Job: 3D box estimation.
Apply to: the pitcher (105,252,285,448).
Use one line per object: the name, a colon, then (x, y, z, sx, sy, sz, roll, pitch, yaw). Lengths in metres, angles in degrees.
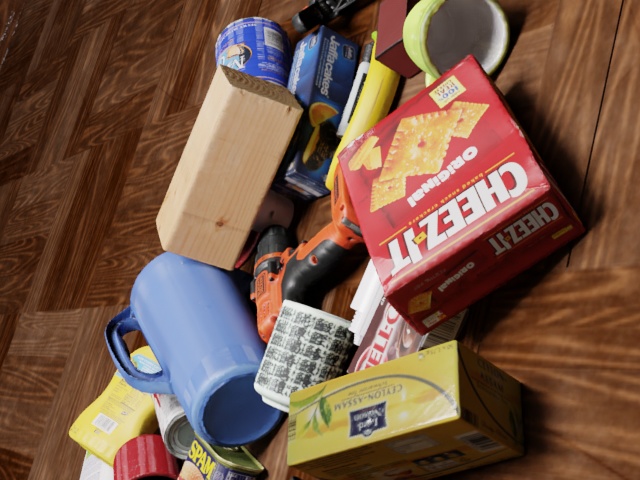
pitcher: (-0.133, 0.123, 1.192, 0.149, 0.144, 0.243, -55, 34, 12)

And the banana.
banana: (0.055, -0.148, 1.186, 0.070, 0.037, 0.198, 159, 131, -73)

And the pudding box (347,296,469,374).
pudding box: (0.078, 0.093, 0.965, 0.113, 0.039, 0.090, -64, 29, 5)

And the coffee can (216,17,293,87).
coffee can: (-0.083, -0.207, 1.383, 0.103, 0.102, 0.140, -45, 35, 33)

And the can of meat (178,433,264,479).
can of meat: (-0.112, 0.260, 1.142, 0.102, 0.057, 0.084, 27, 95, 61)

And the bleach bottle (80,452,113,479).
bleach bottle: (-0.265, 0.285, 1.371, 0.103, 0.068, 0.251, -35, 39, 38)

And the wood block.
wood block: (-0.107, -0.083, 1.220, 0.206, 0.090, 0.090, -65, 22, 18)

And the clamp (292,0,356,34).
clamp: (-0.001, -0.282, 1.318, 0.120, 0.039, 0.172, -30, 7, -17)

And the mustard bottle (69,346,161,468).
mustard bottle: (-0.220, 0.190, 1.331, 0.096, 0.058, 0.191, 23, 67, 34)

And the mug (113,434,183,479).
mug: (-0.186, 0.274, 1.233, 0.117, 0.093, 0.081, -29, 30, 2)

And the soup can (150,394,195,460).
soup can: (-0.156, 0.199, 1.238, 0.068, 0.068, 0.102, -59, 26, 13)

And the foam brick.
foam brick: (0.096, -0.226, 1.154, 0.051, 0.052, 0.078, -28, 46, 48)

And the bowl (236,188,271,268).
bowl: (-0.130, -0.040, 1.368, 0.162, 0.055, 0.162, -29, 53, 47)

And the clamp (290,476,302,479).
clamp: (0.024, 0.272, 0.924, 0.165, 0.036, 0.210, -31, 44, 42)

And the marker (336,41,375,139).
marker: (0.045, -0.173, 1.233, 0.020, 0.020, 0.121, 1, 70, 59)

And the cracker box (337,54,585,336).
cracker box: (0.112, -0.046, 0.936, 0.164, 0.072, 0.214, -35, 37, 16)

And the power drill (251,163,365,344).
power drill: (-0.008, 0.001, 1.157, 0.188, 0.057, 0.184, -50, 28, 30)
